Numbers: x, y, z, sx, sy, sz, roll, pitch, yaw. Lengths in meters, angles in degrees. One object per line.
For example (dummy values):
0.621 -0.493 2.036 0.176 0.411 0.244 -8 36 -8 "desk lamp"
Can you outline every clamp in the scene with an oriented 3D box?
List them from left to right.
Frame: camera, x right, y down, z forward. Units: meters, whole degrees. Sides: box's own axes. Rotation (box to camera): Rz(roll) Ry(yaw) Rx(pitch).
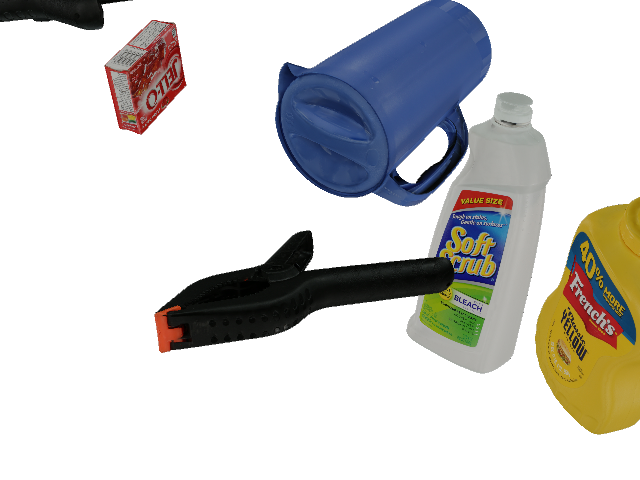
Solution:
-0.195 -0.186 0.798 0.172 0.039 0.120 12 24 28 "clamp"
-0.020 0.036 0.749 0.165 0.036 0.209 7 19 41 "clamp"

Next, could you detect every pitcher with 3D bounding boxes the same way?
0.082 -0.147 1.090 0.145 0.149 0.242 11 37 36 "pitcher"

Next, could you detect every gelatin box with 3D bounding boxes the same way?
-0.165 -0.157 1.020 0.030 0.073 0.089 16 46 20 "gelatin box"

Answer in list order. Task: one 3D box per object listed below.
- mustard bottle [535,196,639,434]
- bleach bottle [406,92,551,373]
0.185 0.035 0.652 0.058 0.096 0.192 -10 -35 -13 "mustard bottle"
0.142 -0.010 0.936 0.103 0.251 0.067 27 36 33 "bleach bottle"
